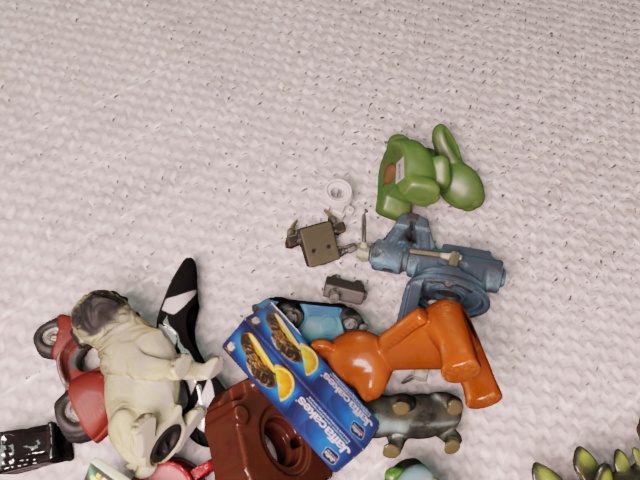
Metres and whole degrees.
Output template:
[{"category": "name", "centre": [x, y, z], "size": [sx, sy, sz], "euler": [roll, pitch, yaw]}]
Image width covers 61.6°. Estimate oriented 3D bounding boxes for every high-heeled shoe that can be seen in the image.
[{"category": "high-heeled shoe", "centre": [-0.150, 0.147, 0.732], "size": [0.145, 0.086, 0.248], "euler": [10, 69, -6]}]

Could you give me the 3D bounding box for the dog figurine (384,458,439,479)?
[{"category": "dog figurine", "centre": [0.074, 0.387, 0.623], "size": [0.219, 0.108, 0.191], "euler": [-31, 97, -13]}]

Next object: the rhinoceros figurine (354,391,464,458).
[{"category": "rhinoceros figurine", "centre": [0.095, 0.224, 0.702], "size": [0.190, 0.112, 0.073], "euler": [2, 98, -5]}]

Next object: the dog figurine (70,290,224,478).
[{"category": "dog figurine", "centre": [-0.238, 0.164, 0.644], "size": [0.191, 0.121, 0.172], "euler": [20, 72, 23]}]

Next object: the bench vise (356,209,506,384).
[{"category": "bench vise", "centre": [0.144, 0.078, 0.769], "size": [0.224, 0.128, 0.240], "euler": [16, 62, 5]}]

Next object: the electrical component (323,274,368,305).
[{"category": "electrical component", "centre": [0.037, 0.073, 0.779], "size": [0.063, 0.094, 0.021], "euler": [14, 103, 1]}]

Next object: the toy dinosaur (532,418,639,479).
[{"category": "toy dinosaur", "centre": [0.295, 0.379, 0.620], "size": [0.198, 0.105, 0.471], "euler": [50, 61, -10]}]

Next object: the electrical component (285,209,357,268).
[{"category": "electrical component", "centre": [-0.003, -0.001, 0.830], "size": [0.102, 0.045, 0.078], "euler": [-22, 99, -12]}]

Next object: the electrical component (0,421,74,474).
[{"category": "electrical component", "centre": [-0.375, 0.259, 0.659], "size": [0.119, 0.074, 0.048], "euler": [-10, 67, -12]}]

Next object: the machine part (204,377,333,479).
[{"category": "machine part", "centre": [-0.057, 0.249, 0.648], "size": [0.056, 0.179, 0.179], "euler": [-36, 69, 23]}]

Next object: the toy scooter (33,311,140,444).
[{"category": "toy scooter", "centre": [-0.289, 0.165, 0.712], "size": [0.135, 0.075, 0.184], "euler": [-25, 66, -15]}]

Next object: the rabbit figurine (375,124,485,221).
[{"category": "rabbit figurine", "centre": [0.183, -0.098, 0.870], "size": [0.170, 0.121, 0.159], "euler": [12, 57, -21]}]

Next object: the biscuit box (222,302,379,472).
[{"category": "biscuit box", "centre": [-0.022, 0.172, 0.640], "size": [0.203, 0.063, 0.059], "euler": [45, 29, 10]}]

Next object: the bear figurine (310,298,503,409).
[{"category": "bear figurine", "centre": [0.094, 0.149, 0.642], "size": [0.196, 0.120, 0.132], "euler": [-25, 43, 14]}]

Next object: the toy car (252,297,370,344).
[{"category": "toy car", "centre": [-0.019, 0.135, 0.744], "size": [0.162, 0.109, 0.103], "euler": [9, 88, -14]}]
